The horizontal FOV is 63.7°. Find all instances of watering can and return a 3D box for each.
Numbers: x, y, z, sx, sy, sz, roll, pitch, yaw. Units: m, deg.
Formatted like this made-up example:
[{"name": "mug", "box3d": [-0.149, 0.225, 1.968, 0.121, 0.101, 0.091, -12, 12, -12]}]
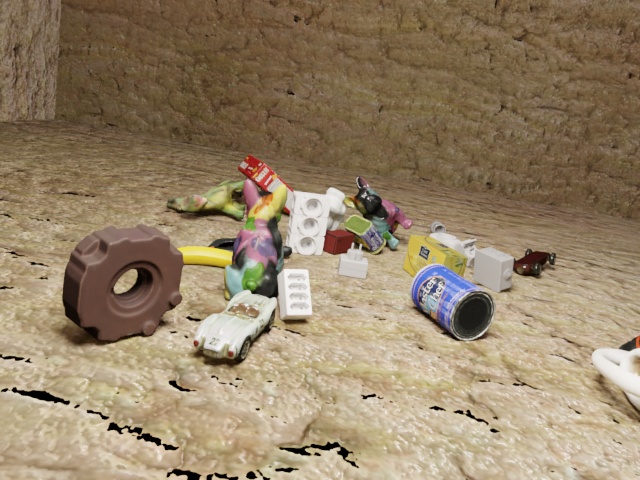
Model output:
[{"name": "watering can", "box3d": [0.548, 0.230, 0.745, 0.224, 0.103, 0.349, 11, 6, 2]}]

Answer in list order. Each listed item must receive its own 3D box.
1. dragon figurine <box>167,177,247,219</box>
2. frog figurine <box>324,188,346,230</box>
[{"name": "dragon figurine", "box3d": [-0.345, -0.131, 1.584, 0.243, 0.121, 0.412, -1, 8, -10]}, {"name": "frog figurine", "box3d": [0.004, -0.073, 1.444, 0.137, 0.158, 0.124, 6, 12, -15]}]
